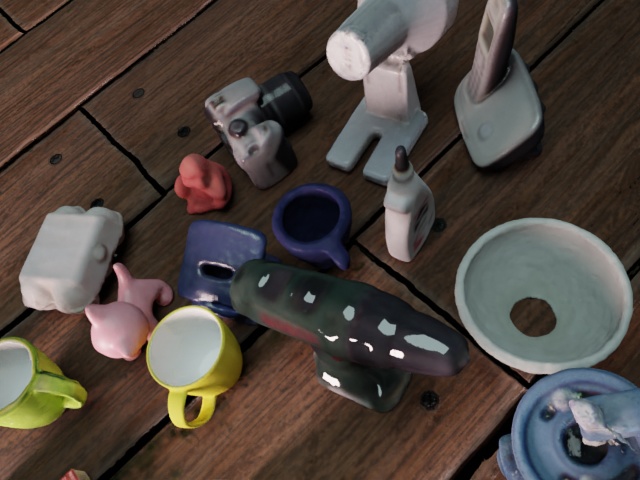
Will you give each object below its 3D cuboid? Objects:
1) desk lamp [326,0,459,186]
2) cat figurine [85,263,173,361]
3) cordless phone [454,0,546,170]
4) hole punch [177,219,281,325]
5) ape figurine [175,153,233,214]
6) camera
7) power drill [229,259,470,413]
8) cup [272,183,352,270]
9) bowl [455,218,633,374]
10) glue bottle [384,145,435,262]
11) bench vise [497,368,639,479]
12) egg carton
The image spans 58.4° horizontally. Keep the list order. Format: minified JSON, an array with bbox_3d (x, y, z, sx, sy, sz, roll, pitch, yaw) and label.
[{"bbox_3d":[0.081,-0.212,0.700,0.117,0.214,0.203,22,69,24],"label":"desk lamp"},{"bbox_3d":[-0.225,0.087,0.663,0.067,0.118,0.127,-12,59,7],"label":"cat figurine"},{"bbox_3d":[0.212,-0.186,0.671,0.094,0.185,0.147,-15,59,6],"label":"cordless phone"},{"bbox_3d":[-0.110,0.038,0.678,0.108,0.091,0.101,10,64,19],"label":"hole punch"},{"bbox_3d":[-0.156,-0.079,0.755,0.077,0.092,0.076,32,73,27],"label":"ape figurine"},{"bbox_3d":[-0.075,-0.169,0.780,0.137,0.101,0.143,-33,59,-6],"label":"camera"},{"bbox_3d":[0.031,0.095,0.543,0.229,0.209,0.076,19,67,23],"label":"power drill"},{"bbox_3d":[0.006,0.002,0.668,0.092,0.095,0.117,-34,59,-6],"label":"cup"},{"bbox_3d":[0.224,0.065,0.592,0.167,0.075,0.167,-6,60,11],"label":"bowl"},{"bbox_3d":[0.095,-0.046,0.627,0.037,0.173,0.078,19,68,23],"label":"glue bottle"},{"bbox_3d":[0.249,0.141,0.458,0.207,0.220,0.121,-26,58,-1],"label":"bench vise"},{"bbox_3d":[-0.320,0.024,0.750,0.107,0.069,0.150,3,62,15],"label":"egg carton"}]
